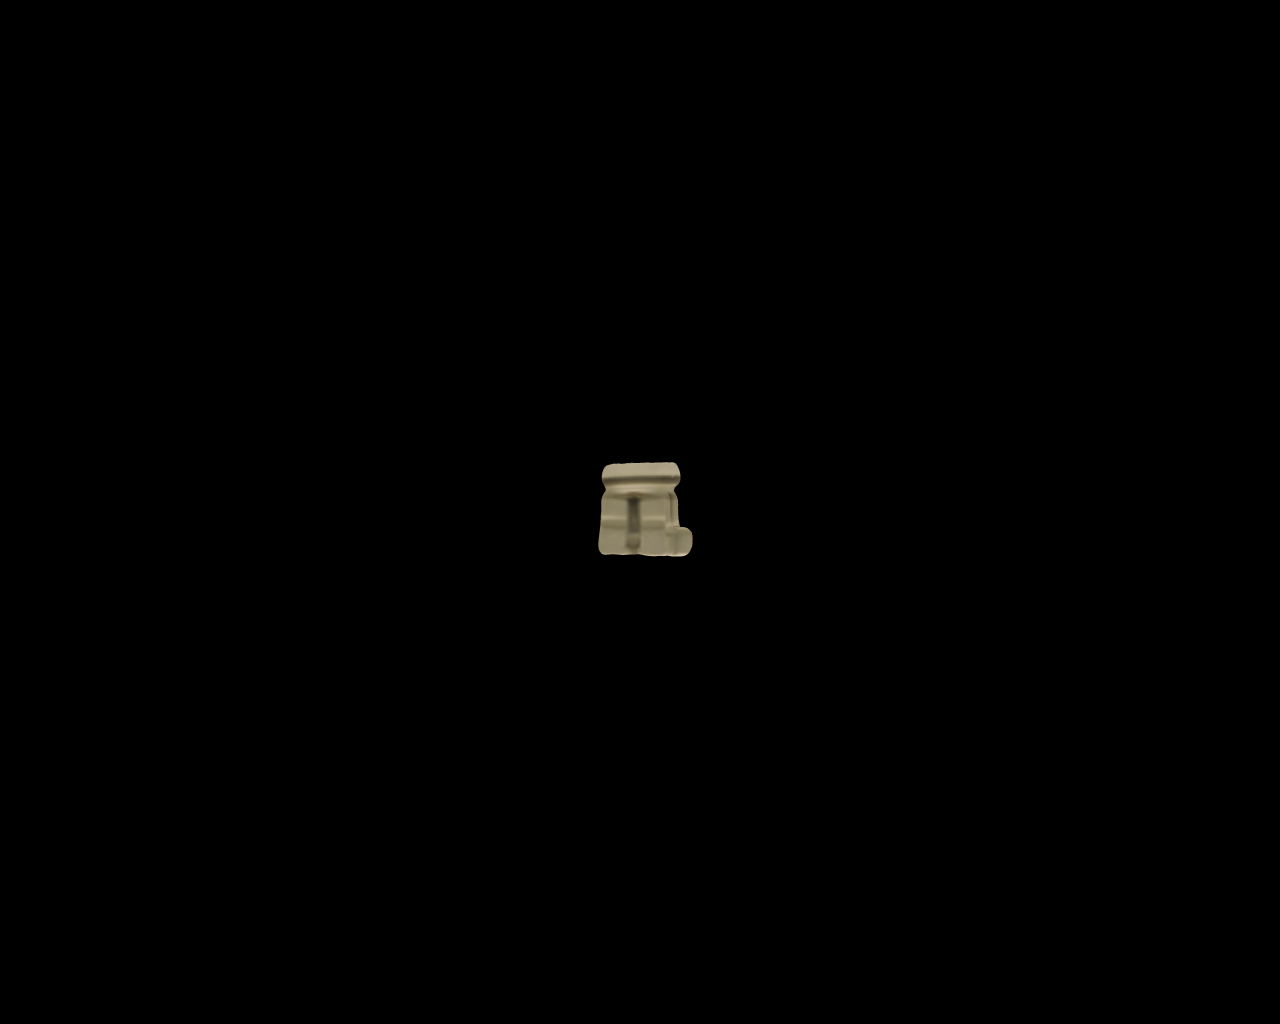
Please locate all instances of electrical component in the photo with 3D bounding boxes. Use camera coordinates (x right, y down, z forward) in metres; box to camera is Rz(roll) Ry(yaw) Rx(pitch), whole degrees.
[{"bbox_3d":[0.001,-0.003,0.650,0.066,0.055,0.048,0,0,13],"label":"electrical component"}]
